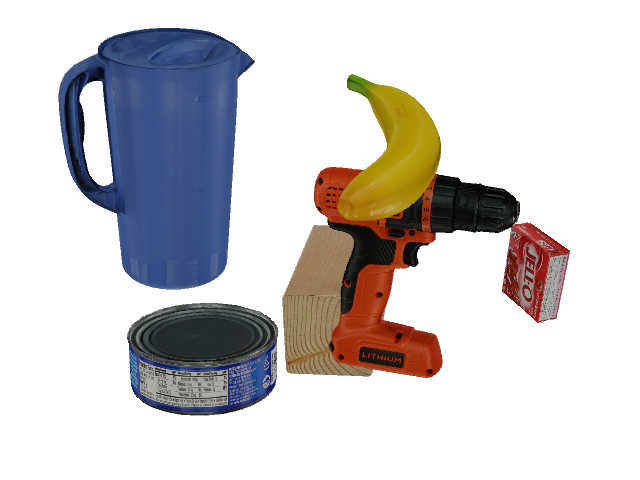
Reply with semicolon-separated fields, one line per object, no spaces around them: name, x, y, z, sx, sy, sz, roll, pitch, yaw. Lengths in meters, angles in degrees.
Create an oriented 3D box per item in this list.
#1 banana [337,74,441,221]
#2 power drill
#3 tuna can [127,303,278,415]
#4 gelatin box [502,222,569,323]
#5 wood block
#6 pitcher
banana;0.049;-0.061;0.733;0.069;0.037;0.197;3;30;1
power drill;0.082;0.028;0.976;0.184;0.188;0.057;8;18;15
tuna can;-0.067;0.067;0.612;0.086;0.034;0.086;0;18;0
gelatin box;0.238;0.035;1.189;0.030;0.089;0.073;-9;30;-23
wood block;0.022;0.059;1.155;0.091;0.090;0.206;1;21;8
pitcher;-0.155;-0.077;1.043;0.149;0.243;0.144;11;27;16
